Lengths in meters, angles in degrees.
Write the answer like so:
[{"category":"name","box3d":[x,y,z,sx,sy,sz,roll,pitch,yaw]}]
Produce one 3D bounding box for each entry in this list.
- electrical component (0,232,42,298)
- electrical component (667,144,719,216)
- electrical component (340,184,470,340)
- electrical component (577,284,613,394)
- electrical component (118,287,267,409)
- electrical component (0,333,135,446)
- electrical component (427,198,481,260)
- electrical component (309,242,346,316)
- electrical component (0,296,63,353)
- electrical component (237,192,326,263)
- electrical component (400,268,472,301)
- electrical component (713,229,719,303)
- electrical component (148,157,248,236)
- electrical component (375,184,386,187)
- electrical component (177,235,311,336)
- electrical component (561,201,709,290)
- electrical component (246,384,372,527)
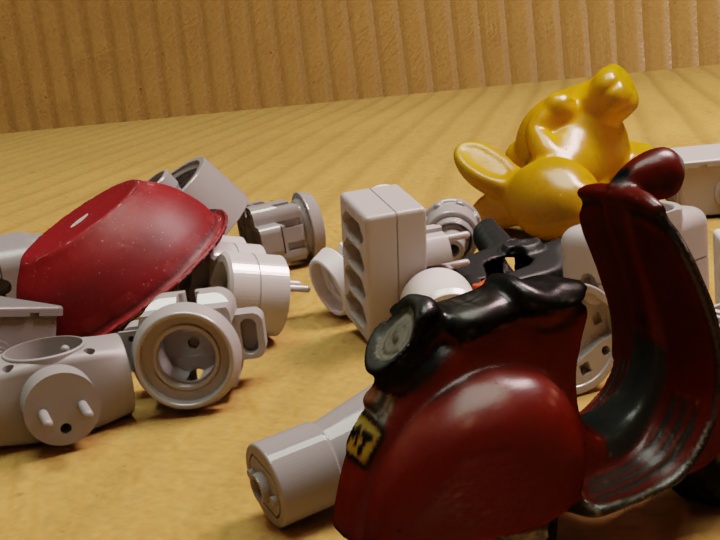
[{"category":"electrical component","box3d":[-0.273,0.003,0.837,0.059,0.053,0.095,-11,14,-18]},{"category":"electrical component","box3d":[0.309,-0.078,0.918,0.100,0.048,0.099,-5,13,7]},{"category":"electrical component","box3d":[0.032,-0.007,0.653,0.076,0.083,0.047,-10,26,-17]},{"category":"electrical component","box3d":[0.095,0.031,0.542,0.055,0.055,0.047,-11,10,-20]},{"category":"electrical component","box3d":[-0.091,0.042,0.579,0.078,0.058,0.057,-6,10,-1]},{"category":"electrical component","box3d":[-0.152,0.064,0.539,0.077,0.044,0.079,-12,14,-22]},{"category":"electrical component","box3d":[0.070,-0.025,0.819,0.048,0.048,0.062,-5,20,6]},{"category":"electrical component","box3d":[0.000,0.000,0.717,0.055,0.066,0.048,-29,66,-24]},{"category":"electrical component","box3d":[-0.235,0.042,0.626,0.100,0.048,0.100,5,3,41]},{"category":"electrical component","box3d":[-0.063,-0.032,0.883,0.057,0.058,0.078,-14,14,-18]},{"category":"electrical component","box3d":[0.047,0.026,0.605,0.045,0.045,0.055,-7,13,-3]},{"category":"electrical component","box3d":[0.238,0.005,0.599,0.066,0.047,0.076,-4,13,9]},{"category":"electrical component","box3d":[-0.151,-0.045,0.864,0.108,0.060,0.108,-35,21,16]},{"category":"electrical component","box3d":[0.027,-0.047,0.941,0.044,0.044,0.065,-8,18,-9]},{"category":"electrical component","box3d":[-0.071,0.009,0.720,0.074,0.052,0.138,4,8,-24]},{"category":"electrical component","box3d":[0.171,-0.009,0.664,0.095,0.059,0.054,-17,17,-38]},{"category":"electrical component","box3d":[-0.012,0.076,0.431,0.065,0.044,0.044,-18,17,-26]}]
